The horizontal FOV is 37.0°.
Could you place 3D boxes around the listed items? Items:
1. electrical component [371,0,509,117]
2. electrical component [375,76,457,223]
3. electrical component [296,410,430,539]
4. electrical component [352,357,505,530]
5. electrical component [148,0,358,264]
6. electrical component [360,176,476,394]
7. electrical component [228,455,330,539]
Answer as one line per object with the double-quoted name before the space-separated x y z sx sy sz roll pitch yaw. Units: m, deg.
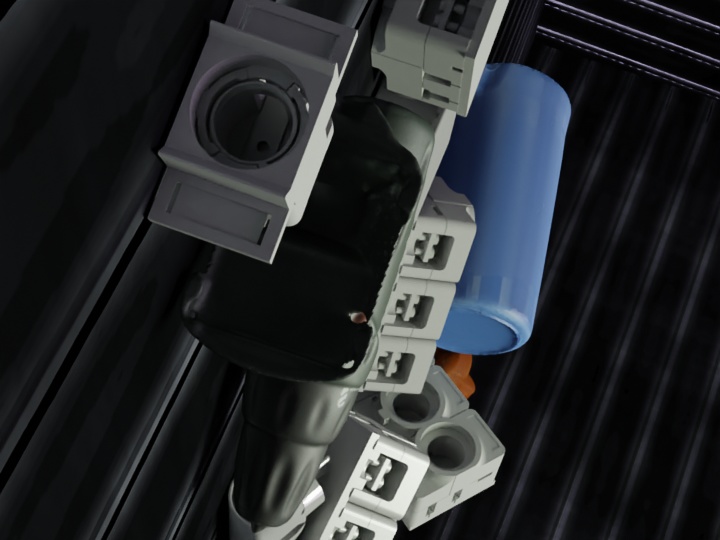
"electrical component" 0.062 -0.184 0.651 0.089 0.062 0.150 80 30 -77
"electrical component" 0.033 -0.095 0.731 0.099 0.048 0.099 100 11 -54
"electrical component" -0.021 0.178 0.762 0.089 0.062 0.150 22 -95 60
"electrical component" 0.040 0.126 0.906 0.089 0.150 0.061 -23 146 -25
"electrical component" -0.033 -0.044 0.356 0.064 0.042 0.081 80 30 -80
"electrical component" 0.033 0.009 0.827 0.089 0.062 0.150 -117 -141 -57
"electrical component" -0.050 0.150 0.705 0.079 0.043 0.077 -36 158 -25
